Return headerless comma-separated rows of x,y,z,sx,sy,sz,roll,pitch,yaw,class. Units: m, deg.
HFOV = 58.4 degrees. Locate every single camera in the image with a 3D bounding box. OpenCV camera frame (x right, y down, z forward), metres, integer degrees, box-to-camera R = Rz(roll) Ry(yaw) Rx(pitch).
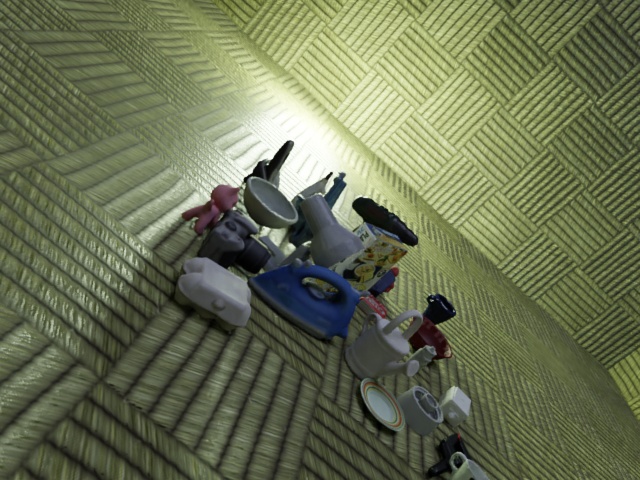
-0.169,0.011,1.222,0.137,0.100,0.143,40,20,-13,camera

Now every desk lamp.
-0.030,0.009,1.330,0.203,0.213,0.118,47,20,8,desk lamp

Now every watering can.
0.159,0.232,1.284,0.172,0.193,0.101,51,21,18,watering can

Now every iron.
-0.017,0.110,1.263,0.259,0.141,0.118,34,22,-27,iron

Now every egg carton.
-0.193,0.099,1.049,0.151,0.069,0.107,35,22,-24,egg carton

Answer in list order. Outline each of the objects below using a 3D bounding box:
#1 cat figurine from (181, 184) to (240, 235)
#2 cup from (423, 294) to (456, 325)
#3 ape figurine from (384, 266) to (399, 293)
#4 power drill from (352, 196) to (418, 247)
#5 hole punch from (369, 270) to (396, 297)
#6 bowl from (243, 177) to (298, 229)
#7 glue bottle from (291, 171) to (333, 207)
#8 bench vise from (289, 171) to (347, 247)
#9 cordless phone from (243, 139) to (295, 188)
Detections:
-0.227,-0.081,1.265,0.067,0.117,0.128,45,20,2,cat figurine
0.364,0.228,1.833,0.118,0.095,0.091,33,23,-28,cup
0.203,0.114,1.749,0.077,0.092,0.076,48,20,11,ape figurine
0.156,-0.011,1.735,0.229,0.208,0.076,49,20,13,power drill
0.154,0.111,1.662,0.108,0.091,0.101,48,20,9,hole punch
-0.142,-0.083,1.498,0.168,0.074,0.167,38,21,-17,bowl
-0.018,-0.140,1.704,0.078,0.173,0.037,21,30,-47,glue bottle
0.011,-0.076,1.566,0.122,0.219,0.207,25,27,-42,bench vise
-0.119,-0.215,1.638,0.094,0.185,0.148,43,20,-5,cordless phone
